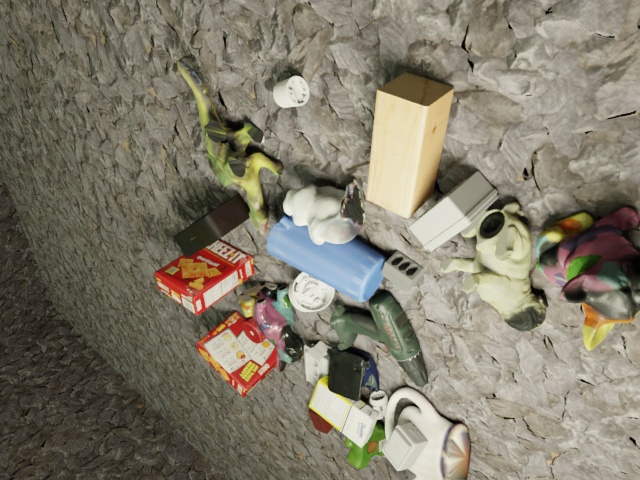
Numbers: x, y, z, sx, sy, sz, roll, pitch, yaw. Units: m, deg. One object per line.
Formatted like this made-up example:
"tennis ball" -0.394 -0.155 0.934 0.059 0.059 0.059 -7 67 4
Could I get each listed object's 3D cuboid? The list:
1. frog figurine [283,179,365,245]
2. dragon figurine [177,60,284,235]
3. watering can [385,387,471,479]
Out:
"frog figurine" 0.003 -0.052 1.026 0.159 0.140 0.120 -9 -36 28
"dragon figurine" -0.224 -0.196 1.194 0.124 0.410 0.240 -34 3 -29
"watering can" 0.252 0.527 1.231 0.105 0.345 0.224 -12 12 -43
